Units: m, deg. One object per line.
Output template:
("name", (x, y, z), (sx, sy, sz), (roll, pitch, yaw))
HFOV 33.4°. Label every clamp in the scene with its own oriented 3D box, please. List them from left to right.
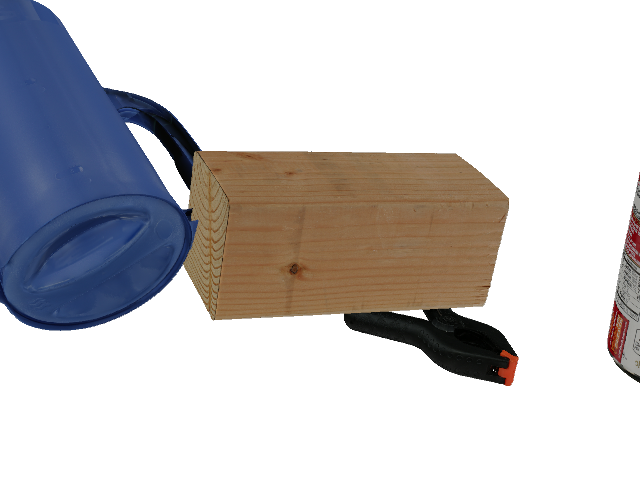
("clamp", (0.121, 0.085, 1.024), (0.172, 0.039, 0.120), (25, 36, 30))

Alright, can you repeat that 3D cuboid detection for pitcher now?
("pitcher", (-0.188, -0.067, 0.774), (0.145, 0.243, 0.149), (-41, -33, 14))

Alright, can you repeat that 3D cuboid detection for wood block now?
("wood block", (0.017, -0.007, 0.758), (0.205, 0.091, 0.090), (-1, 27, -22))

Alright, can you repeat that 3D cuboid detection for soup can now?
("soup can", (0.178, 0.015, 0.510), (0.068, 0.102, 0.068), (2, 28, -1))
